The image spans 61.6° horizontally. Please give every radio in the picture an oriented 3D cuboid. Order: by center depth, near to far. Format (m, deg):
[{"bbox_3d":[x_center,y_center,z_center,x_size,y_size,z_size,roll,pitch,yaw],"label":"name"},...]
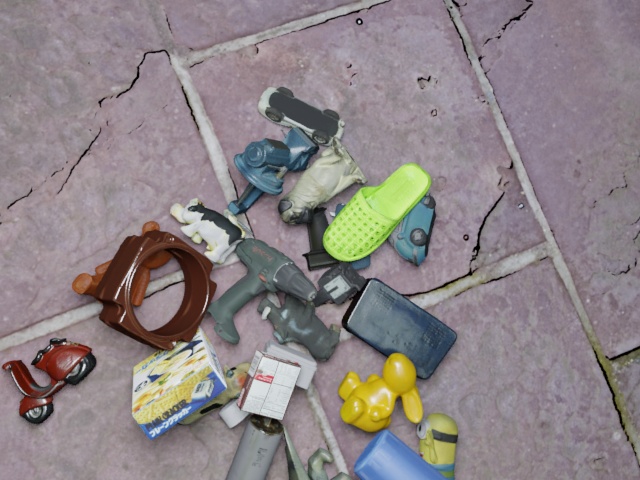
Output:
[{"bbox_3d":[0.169,0.194,1.176,0.229,0.073,0.131,34,81,-1],"label":"radio"}]

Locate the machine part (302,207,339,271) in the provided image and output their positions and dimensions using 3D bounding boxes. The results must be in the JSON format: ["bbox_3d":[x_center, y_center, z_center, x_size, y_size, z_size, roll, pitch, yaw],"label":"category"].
[{"bbox_3d":[-0.002,-0.004,1.192,0.084,0.039,0.138,-7,86,-3],"label":"machine part"}]

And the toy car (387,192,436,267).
[{"bbox_3d":[0.198,-0.029,1.192,0.103,0.109,0.161,10,73,16],"label":"toy car"}]

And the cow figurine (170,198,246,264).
[{"bbox_3d":[-0.239,-0.035,1.132,0.167,0.068,0.098,44,89,14],"label":"cow figurine"}]

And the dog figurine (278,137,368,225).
[{"bbox_3d":[-0.007,-0.121,1.172,0.190,0.172,0.121,-35,92,14],"label":"dog figurine"}]

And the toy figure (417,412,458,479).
[{"bbox_3d":[0.253,0.464,1.152,0.089,0.082,0.180,1,79,-19],"label":"toy figure"}]

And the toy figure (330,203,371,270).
[{"bbox_3d":[0.072,-0.011,1.194,0.064,0.058,0.154,-11,83,-54],"label":"toy figure"}]

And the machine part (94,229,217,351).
[{"bbox_3d":[-0.309,0.097,1.039,0.201,0.087,0.201,43,60,-39],"label":"machine part"}]

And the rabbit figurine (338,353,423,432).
[{"bbox_3d":[0.141,0.316,1.110,0.162,0.122,0.173,34,104,-6],"label":"rabbit figurine"}]

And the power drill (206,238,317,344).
[{"bbox_3d":[-0.133,0.110,1.093,0.207,0.086,0.232,-51,50,6],"label":"power drill"}]

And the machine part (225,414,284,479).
[{"bbox_3d":[-0.135,0.442,1.080,0.079,0.079,0.243,22,97,-5],"label":"machine part"}]

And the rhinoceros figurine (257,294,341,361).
[{"bbox_3d":[-0.045,0.180,1.149,0.190,0.073,0.112,37,84,0],"label":"rhinoceros figurine"}]

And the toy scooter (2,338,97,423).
[{"bbox_3d":[-0.549,0.261,1.070,0.135,0.075,0.184,43,85,0],"label":"toy scooter"}]

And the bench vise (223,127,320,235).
[{"bbox_3d":[-0.117,-0.135,1.141,0.129,0.223,0.240,43,110,4],"label":"bench vise"}]

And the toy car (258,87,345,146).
[{"bbox_3d":[-0.040,-0.277,1.209,0.202,0.056,0.073,25,74,-5],"label":"toy car"}]

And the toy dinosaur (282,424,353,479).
[{"bbox_3d":[0.027,0.571,1.096,0.405,0.131,0.192,38,80,4],"label":"toy dinosaur"}]

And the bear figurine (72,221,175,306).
[{"bbox_3d":[-0.377,0.057,1.090,0.120,0.132,0.196,44,86,-1],"label":"bear figurine"}]

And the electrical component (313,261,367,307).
[{"bbox_3d":[0.034,0.101,1.170,0.075,0.048,0.119,47,125,-2],"label":"electrical component"}]

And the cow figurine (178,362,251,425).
[{"bbox_3d":[-0.214,0.304,1.082,0.195,0.127,0.085,-25,91,-8],"label":"cow figurine"}]
